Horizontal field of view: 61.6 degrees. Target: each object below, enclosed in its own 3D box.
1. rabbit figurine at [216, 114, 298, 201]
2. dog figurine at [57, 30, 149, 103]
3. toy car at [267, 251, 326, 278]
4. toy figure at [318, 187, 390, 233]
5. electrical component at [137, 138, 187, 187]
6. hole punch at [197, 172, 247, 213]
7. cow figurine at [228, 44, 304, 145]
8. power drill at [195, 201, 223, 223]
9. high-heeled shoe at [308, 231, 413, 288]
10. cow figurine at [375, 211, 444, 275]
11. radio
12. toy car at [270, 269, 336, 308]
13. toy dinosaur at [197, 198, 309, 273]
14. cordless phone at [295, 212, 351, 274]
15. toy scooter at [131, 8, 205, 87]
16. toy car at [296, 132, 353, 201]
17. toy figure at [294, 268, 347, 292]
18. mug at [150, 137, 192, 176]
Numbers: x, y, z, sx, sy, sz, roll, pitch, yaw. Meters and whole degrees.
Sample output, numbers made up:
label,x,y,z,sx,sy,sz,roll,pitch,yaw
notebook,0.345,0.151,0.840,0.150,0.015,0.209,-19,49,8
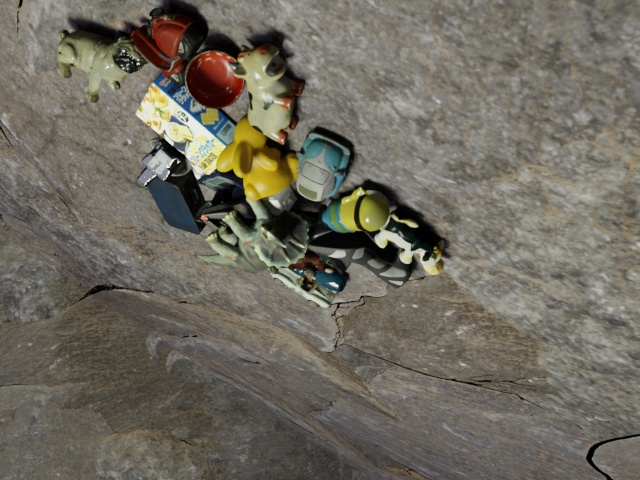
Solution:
label,x,y,z,sx,sy,sz,roll,pitch,yaw
rabbit figurine,-0.140,-0.180,1.130,0.122,0.162,0.173,21,132,41
dog figurine,-0.456,-0.406,1.132,0.191,0.121,0.172,-27,121,40
toy car,-0.065,0.050,1.433,0.202,0.089,0.053,4,142,40
toy figure,0.073,-0.054,1.152,0.082,0.089,0.180,7,166,-44
electrical component,-0.381,-0.178,1.278,0.075,0.048,0.119,41,114,-10
hole punch,-0.231,-0.123,1.328,0.142,0.116,0.092,-12,93,46
cow figurine,-0.100,-0.278,0.995,0.127,0.085,0.194,21,150,5
power drill,-0.263,-0.013,1.527,0.232,0.086,0.207,1,134,39
high-heeled shoe,0.093,0.052,1.234,0.249,0.086,0.145,0,126,-5
cow figurine,0.207,0.003,1.144,0.167,0.068,0.098,33,144,-3
radio,-0.396,-0.118,1.503,0.131,0.073,0.229,18,149,21
toy car,-0.048,0.120,1.532,0.202,0.073,0.056,33,153,-2
toy dinosaur,-0.159,0.016,1.278,0.192,0.131,0.405,48,145,-3
cordless phone,-0.002,-0.004,1.325,0.184,0.089,0.146,22,157,41
toy scooter,-0.300,-0.381,1.031,0.135,0.075,0.184,37,154,-10
toy car,-0.006,-0.135,1.097,0.109,0.103,0.161,29,148,6
toy figure,-0.002,0.096,1.471,0.155,0.064,0.058,23,-171,23
mug,-0.391,-0.209,1.358,0.107,0.081,0.109,3,143,51
